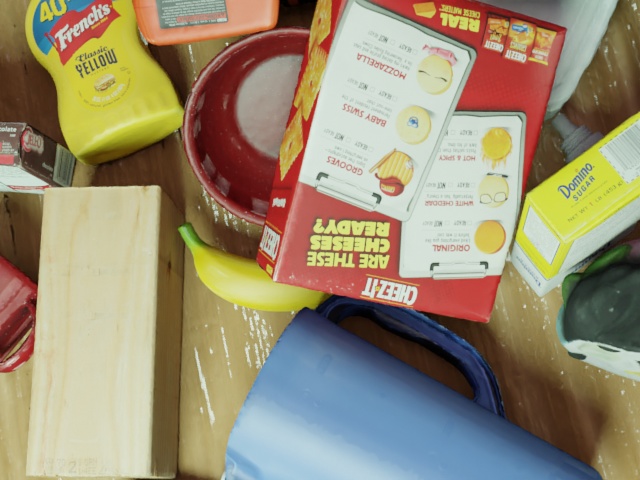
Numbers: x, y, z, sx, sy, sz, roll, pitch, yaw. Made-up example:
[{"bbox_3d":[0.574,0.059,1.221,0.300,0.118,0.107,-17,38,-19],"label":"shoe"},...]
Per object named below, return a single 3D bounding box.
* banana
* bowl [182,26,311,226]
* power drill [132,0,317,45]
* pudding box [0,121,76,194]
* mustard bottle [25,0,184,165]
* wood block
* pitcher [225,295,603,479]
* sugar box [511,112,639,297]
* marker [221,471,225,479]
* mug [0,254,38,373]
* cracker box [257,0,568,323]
[{"bbox_3d":[-0.009,0.019,0.807,0.197,0.037,0.069,-2,100,-1],"label":"banana"},{"bbox_3d":[-0.022,-0.090,0.810,0.162,0.055,0.162,-1,118,-2],"label":"bowl"},{"bbox_3d":[-0.048,-0.191,0.799,0.184,0.187,0.057,-6,106,13],"label":"power drill"},{"bbox_3d":[-0.250,-0.064,0.823,0.090,0.113,0.039,4,81,7],"label":"pudding box"},{"bbox_3d":[-0.186,-0.163,0.869,0.096,0.058,0.192,-25,74,2],"label":"mustard bottle"},{"bbox_3d":[-0.155,0.072,0.792,0.090,0.091,0.206,-1,76,5],"label":"wood block"},{"bbox_3d":[0.067,0.146,0.735,0.243,0.145,0.149,25,105,8],"label":"pitcher"},{"bbox_3d":[0.182,-0.018,0.731,0.093,0.176,0.048,-35,77,-3],"label":"sugar box"},{"bbox_3d":[-0.015,0.194,0.782,0.121,0.020,0.020,15,78,10],"label":"marker"},{"bbox_3d":[-0.251,0.055,0.804,0.117,0.093,0.081,30,75,36],"label":"mug"},{"bbox_3d":[0.060,-0.065,0.743,0.164,0.072,0.214,12,97,-16],"label":"cracker box"}]
